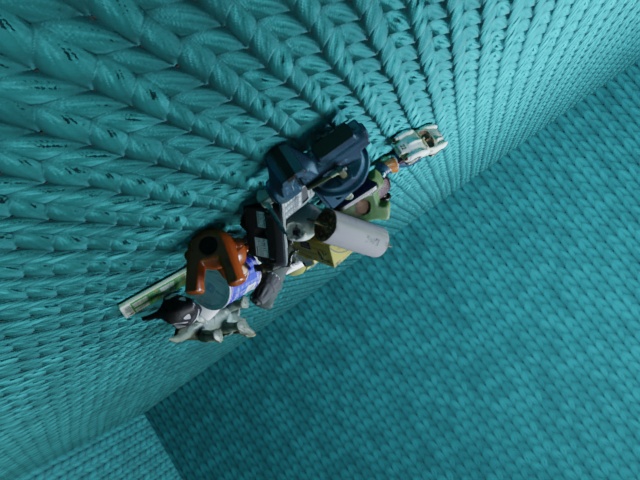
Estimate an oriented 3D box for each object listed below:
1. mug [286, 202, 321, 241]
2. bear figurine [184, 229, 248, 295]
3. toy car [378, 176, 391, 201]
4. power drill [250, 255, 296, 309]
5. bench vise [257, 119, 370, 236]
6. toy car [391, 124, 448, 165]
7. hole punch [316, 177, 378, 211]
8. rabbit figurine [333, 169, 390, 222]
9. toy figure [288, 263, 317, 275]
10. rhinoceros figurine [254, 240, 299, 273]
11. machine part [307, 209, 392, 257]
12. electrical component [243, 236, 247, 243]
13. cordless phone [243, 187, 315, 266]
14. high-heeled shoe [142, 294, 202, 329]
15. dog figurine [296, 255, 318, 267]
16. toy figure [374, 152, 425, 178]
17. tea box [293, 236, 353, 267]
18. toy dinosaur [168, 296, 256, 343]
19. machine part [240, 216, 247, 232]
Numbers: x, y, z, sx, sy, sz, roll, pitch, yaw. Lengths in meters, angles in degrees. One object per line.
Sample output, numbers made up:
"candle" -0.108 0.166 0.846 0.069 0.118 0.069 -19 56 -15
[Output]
"mug" -0.055 -0.039 1.220 0.107 0.110 0.080 -61 158 -71
"bear figurine" -0.197 0.048 1.083 0.120 0.132 0.195 -11 166 2
"toy car" 0.110 -0.102 1.430 0.202 0.053 0.089 -41 130 -17
"power drill" -0.141 0.115 1.475 0.207 0.086 0.232 107 7 -57
"bench vise" 0.003 -0.106 0.962 0.223 0.129 0.240 -45 157 0
"toy car" 0.243 -0.235 1.306 0.202 0.073 0.056 -24 170 -48
"hole punch" 0.047 -0.133 1.166 0.142 0.092 0.116 -36 -156 -9
"rabbit figurine" 0.091 -0.102 1.315 0.159 0.121 0.170 -25 -161 13
"toy figure" -0.057 0.063 1.736 0.089 0.082 0.180 -5 -175 32
"rhinoceros figurine" -0.102 0.028 1.230 0.112 0.073 0.190 -14 -178 -10
"machine part" 0.074 -0.013 1.213 0.243 0.079 0.079 18 135 -37
"electrical component" -0.137 -0.018 1.253 0.063 0.021 0.094 -40 170 30
"cordless phone" -0.063 -0.046 1.082 0.184 0.089 0.146 -41 137 -48
"high-heeled shoe" -0.301 0.156 1.251 0.145 0.086 0.248 -18 175 18
"dog figurine" 0.032 -0.030 1.528 0.219 0.108 0.191 -33 170 -22
"toy figure" 0.195 -0.201 1.374 0.154 0.058 0.064 -27 163 -14
"tea box" -0.003 -0.004 1.317 0.170 0.068 0.098 15 -136 39
"toy dinosaur" -0.345 0.250 1.607 0.192 0.131 0.404 -18 169 35
"machine part" -0.106 -0.054 1.135 0.139 0.039 0.084 -29 174 -38
